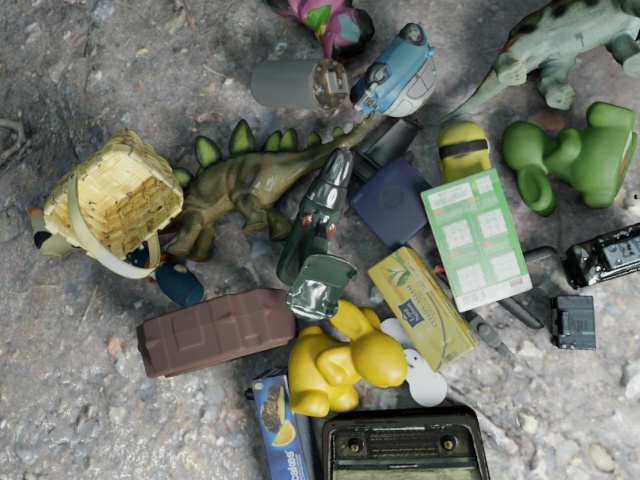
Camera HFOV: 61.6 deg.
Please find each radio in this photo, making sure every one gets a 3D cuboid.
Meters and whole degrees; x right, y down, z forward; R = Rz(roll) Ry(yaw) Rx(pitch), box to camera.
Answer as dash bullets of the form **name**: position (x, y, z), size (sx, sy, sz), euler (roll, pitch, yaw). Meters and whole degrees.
- **radio**: position (0.120, 0.309, 0.762), size (0.230, 0.073, 0.131), euler (-7, 80, 13)

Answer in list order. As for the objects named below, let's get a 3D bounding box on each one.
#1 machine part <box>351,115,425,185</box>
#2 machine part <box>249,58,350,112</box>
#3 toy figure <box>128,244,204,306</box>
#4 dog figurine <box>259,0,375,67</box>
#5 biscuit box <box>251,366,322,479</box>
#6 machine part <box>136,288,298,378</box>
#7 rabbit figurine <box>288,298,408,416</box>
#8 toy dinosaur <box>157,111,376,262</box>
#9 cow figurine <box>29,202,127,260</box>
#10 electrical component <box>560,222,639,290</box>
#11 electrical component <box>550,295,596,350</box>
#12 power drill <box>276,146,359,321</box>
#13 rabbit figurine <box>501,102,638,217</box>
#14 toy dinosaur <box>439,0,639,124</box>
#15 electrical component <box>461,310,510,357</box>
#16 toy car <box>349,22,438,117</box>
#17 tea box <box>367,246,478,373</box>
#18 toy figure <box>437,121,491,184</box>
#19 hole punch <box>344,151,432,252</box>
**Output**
- **machine part**: position (0.106, -0.141, 0.858), size (0.139, 0.039, 0.084), euler (-46, 69, 5)
- **machine part**: position (-0.037, -0.246, 0.855), size (0.243, 0.079, 0.079), euler (19, 86, 47)
- **toy figure**: position (-0.266, 0.058, 0.915), size (0.155, 0.057, 0.064), euler (33, 84, 22)
- **dog figurine**: position (-0.011, -0.374, 0.893), size (0.192, 0.108, 0.219), euler (-10, 81, 12)
- **biscuit box**: position (-0.046, 0.295, 0.801), size (0.059, 0.063, 0.202), euler (-14, 86, 16)
- **machine part**: position (-0.146, 0.138, 0.794), size (0.201, 0.201, 0.087), euler (-18, 81, 11)
- **rabbit figurine**: position (0.049, 0.169, 0.769), size (0.173, 0.121, 0.162), euler (-17, 61, 39)
- **toy dinosaur**: position (-0.116, -0.093, 0.878), size (0.472, 0.105, 0.198), euler (-16, 74, 7)
- **cow figurine**: position (-0.414, -0.016, 0.953), size (0.195, 0.085, 0.127), euler (-15, 72, 10)
- **electrical component**: position (0.389, 0.020, 0.706), size (0.115, 0.134, 0.058), euler (-22, 76, 13)
- **electrical component**: position (0.337, 0.108, 0.714), size (0.048, 0.119, 0.075), euler (-2, 78, 15)
- **power drill**: position (-0.002, -0.002, 0.767), size (0.086, 0.207, 0.231), euler (16, 119, -20)
- **rabbit figurine**: position (0.341, -0.112, 0.769), size (0.170, 0.121, 0.159), euler (19, 93, 35)
- **toy dinosaur**: position (0.364, -0.296, 0.774), size (0.405, 0.131, 0.192), euler (-12, 40, 24)
- **electrical component**: position (0.233, 0.127, 0.766), size (0.021, 0.063, 0.094), euler (-42, 72, 6)
- **toy car**: position (0.124, -0.244, 0.819), size (0.103, 0.109, 0.161), euler (38, 64, -7)
- **tea box**: position (0.149, 0.097, 0.774), size (0.068, 0.098, 0.170), euler (-37, 72, 13)
- **toy figure**: position (0.220, -0.087, 0.792), size (0.082, 0.089, 0.180), euler (-3, 78, 6)
- **hole punch**: position (0.114, -0.053, 0.799), size (0.142, 0.092, 0.116), euler (-43, 91, 9)
